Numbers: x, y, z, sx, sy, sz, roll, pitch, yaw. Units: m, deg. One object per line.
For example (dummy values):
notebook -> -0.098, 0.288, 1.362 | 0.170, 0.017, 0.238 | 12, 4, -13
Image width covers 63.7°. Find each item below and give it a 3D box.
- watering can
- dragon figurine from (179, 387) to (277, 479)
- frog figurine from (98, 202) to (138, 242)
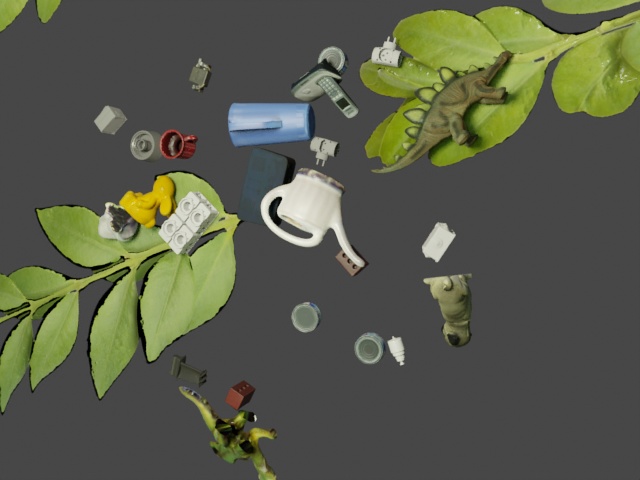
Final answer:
watering can -> 0.004, -0.074, 1.475 | 0.349, 0.103, 0.226 | 24, 78, 10
dragon figurine -> -0.282, 0.613, 1.571 | 0.411, 0.124, 0.237 | 35, 128, 6
frog figurine -> -0.696, -0.052, 1.777 | 0.138, 0.124, 0.156 | 51, 143, 4
